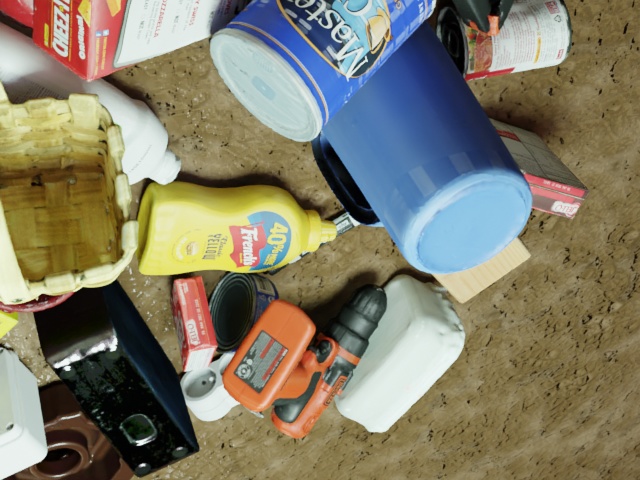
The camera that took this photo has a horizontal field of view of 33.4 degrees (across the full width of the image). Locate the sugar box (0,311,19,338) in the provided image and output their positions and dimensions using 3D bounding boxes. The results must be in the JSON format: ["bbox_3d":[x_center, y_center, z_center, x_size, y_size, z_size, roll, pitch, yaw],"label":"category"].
[{"bbox_3d":[-0.377,0.099,1.004,0.176,0.048,0.093,-42,132,17],"label":"sugar box"}]

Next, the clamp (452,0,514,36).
[{"bbox_3d":[0.143,-0.266,0.839,0.164,0.036,0.210,-29,133,-25],"label":"clamp"}]

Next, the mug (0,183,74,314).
[{"bbox_3d":[-0.263,0.012,0.943,0.093,0.081,0.117,8,127,-28],"label":"mug"}]

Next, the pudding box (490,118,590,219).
[{"bbox_3d":[0.192,-0.072,1.024,0.089,0.113,0.039,14,121,-31],"label":"pudding box"}]

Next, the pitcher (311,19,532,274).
[{"bbox_3d":[0.067,-0.083,0.873,0.145,0.243,0.149,-28,142,2],"label":"pitcher"}]

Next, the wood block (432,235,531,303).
[{"bbox_3d":[0.111,-0.038,1.041,0.091,0.090,0.205,-36,134,11],"label":"wood block"}]

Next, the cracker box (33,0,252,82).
[{"bbox_3d":[-0.095,-0.222,0.739,0.213,0.072,0.164,-32,147,-40],"label":"cracker box"}]

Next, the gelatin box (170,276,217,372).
[{"bbox_3d":[-0.126,0.083,1.047,0.030,0.073,0.089,-10,163,-14],"label":"gelatin box"}]

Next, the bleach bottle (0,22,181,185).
[{"bbox_3d":[-0.223,-0.101,0.871,0.103,0.068,0.250,-43,134,22],"label":"bleach bottle"}]

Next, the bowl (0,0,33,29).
[{"bbox_3d":[-0.185,-0.211,0.789,0.162,0.055,0.162,-11,134,-12],"label":"bowl"}]

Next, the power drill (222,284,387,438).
[{"bbox_3d":[-0.010,0.112,1.064,0.184,0.057,0.187,-58,155,0],"label":"power drill"}]

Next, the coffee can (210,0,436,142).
[{"bbox_3d":[0.003,-0.157,0.786,0.140,0.103,0.102,-48,138,-18],"label":"coffee can"}]

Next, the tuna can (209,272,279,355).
[{"bbox_3d":[-0.077,0.075,1.072,0.033,0.086,0.086,17,122,-35],"label":"tuna can"}]

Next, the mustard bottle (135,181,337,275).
[{"bbox_3d":[-0.075,-0.010,1.015,0.191,0.058,0.096,0,132,-22],"label":"mustard bottle"}]

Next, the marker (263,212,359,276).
[{"bbox_3d":[-0.007,0.001,1.079,0.121,0.020,0.020,-31,135,7],"label":"marker"}]

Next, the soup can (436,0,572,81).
[{"bbox_3d":[0.162,-0.181,0.945,0.102,0.068,0.068,-12,134,-12],"label":"soup can"}]
